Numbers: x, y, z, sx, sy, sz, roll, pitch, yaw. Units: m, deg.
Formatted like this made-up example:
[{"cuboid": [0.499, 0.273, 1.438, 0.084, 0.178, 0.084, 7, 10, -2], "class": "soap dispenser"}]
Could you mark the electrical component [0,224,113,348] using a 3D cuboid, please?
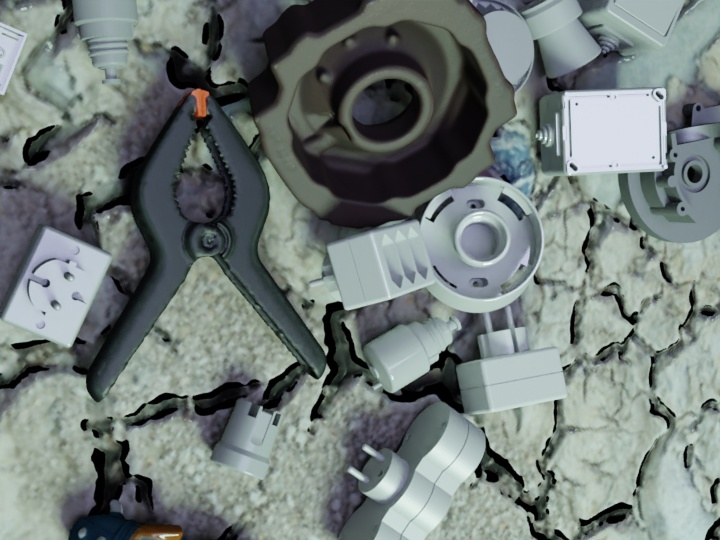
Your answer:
[{"cuboid": [-0.189, 0.011, 0.671, 0.047, 0.077, 0.065, 26, 84, -21], "class": "electrical component"}]

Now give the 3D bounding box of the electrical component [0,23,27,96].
[{"cuboid": [-0.246, -0.141, 0.646, 0.081, 0.064, 0.042, 21, 85, -21], "class": "electrical component"}]

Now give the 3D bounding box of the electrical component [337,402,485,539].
[{"cuboid": [0.024, 0.154, 0.778, 0.074, 0.052, 0.138, 38, 81, -19], "class": "electrical component"}]

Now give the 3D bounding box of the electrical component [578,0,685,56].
[{"cuboid": [0.209, -0.209, 0.819, 0.062, 0.061, 0.096, 26, 84, -21], "class": "electrical component"}]

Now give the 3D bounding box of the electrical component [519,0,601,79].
[{"cuboid": [0.149, -0.178, 0.807, 0.045, 0.045, 0.055, -34, 105, -16], "class": "electrical component"}]

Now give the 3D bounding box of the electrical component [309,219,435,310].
[{"cuboid": [0.000, 0.000, 0.746, 0.066, 0.077, 0.047, -17, 91, -57], "class": "electrical component"}]

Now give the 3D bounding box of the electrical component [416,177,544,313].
[{"cuboid": [0.087, -0.019, 0.787, 0.099, 0.064, 0.099, 0, 83, -1], "class": "electrical component"}]

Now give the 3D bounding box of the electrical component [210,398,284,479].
[{"cuboid": [-0.077, 0.116, 0.744, 0.040, 0.040, 0.046, 25, 79, -21], "class": "electrical component"}]

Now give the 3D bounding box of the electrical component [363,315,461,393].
[{"cuboid": [0.039, 0.057, 0.783, 0.078, 0.040, 0.040, -30, 104, -17], "class": "electrical component"}]

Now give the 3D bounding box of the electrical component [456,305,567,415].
[{"cuboid": [0.110, 0.065, 0.809, 0.066, 0.047, 0.076, -8, 83, -21], "class": "electrical component"}]

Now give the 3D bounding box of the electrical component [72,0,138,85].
[{"cuboid": [-0.163, -0.158, 0.689, 0.040, 0.040, 0.078, -6, 96, -21], "class": "electrical component"}]

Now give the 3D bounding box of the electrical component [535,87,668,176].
[{"cuboid": [0.174, -0.103, 0.809, 0.096, 0.061, 0.061, -4, 95, -10], "class": "electrical component"}]

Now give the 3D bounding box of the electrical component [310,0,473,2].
[{"cuboid": [0.017, -0.193, 0.740, 0.108, 0.060, 0.108, -8, 119, -15], "class": "electrical component"}]
